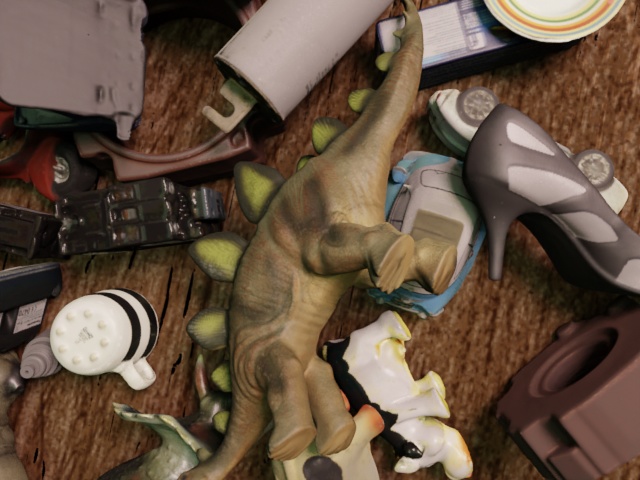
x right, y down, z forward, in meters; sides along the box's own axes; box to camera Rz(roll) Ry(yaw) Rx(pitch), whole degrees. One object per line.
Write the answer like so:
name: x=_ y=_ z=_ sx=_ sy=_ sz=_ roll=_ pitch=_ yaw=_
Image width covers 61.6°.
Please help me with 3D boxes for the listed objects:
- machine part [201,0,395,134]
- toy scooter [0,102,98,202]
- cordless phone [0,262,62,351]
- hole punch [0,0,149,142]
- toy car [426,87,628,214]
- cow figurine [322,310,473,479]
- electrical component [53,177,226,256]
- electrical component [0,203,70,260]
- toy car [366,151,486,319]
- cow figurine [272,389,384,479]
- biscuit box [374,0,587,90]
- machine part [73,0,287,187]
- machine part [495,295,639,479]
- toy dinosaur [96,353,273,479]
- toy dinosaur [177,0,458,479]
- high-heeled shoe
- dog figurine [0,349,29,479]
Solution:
machine part: x=-0.005 y=-0.184 z=0.452 sx=0.079 sy=0.079 sz=0.243 roll=41 pitch=85 yaw=5
toy scooter: x=-0.313 y=-0.115 z=0.551 sx=0.135 sy=0.075 sz=0.183 roll=-19 pitch=86 yaw=12
cordless phone: x=-0.363 y=0.033 z=0.507 sx=0.184 sy=0.146 sz=0.088 roll=25 pitch=97 yaw=3
hole punch: x=-0.211 y=-0.151 z=0.463 sx=0.116 sy=0.092 sz=0.142 roll=2 pitch=83 yaw=-26
toy car: x=0.190 y=-0.081 z=0.509 sx=0.202 sy=0.073 sz=0.056 roll=31 pitch=89 yaw=5
cow figurine: x=0.072 y=0.157 z=0.507 sx=0.098 sy=0.068 sz=0.167 roll=-29 pitch=82 yaw=8
electrical component: x=-0.161 y=-0.021 z=0.512 sx=0.134 sy=0.115 sz=0.058 roll=-9 pitch=91 yaw=3
electrical component: x=-0.320 y=-0.012 z=0.545 sx=0.119 sy=0.075 sz=0.047 roll=13 pitch=89 yaw=8
toy car: x=0.099 y=-0.009 z=0.499 sx=0.109 sy=0.103 sz=0.161 roll=21 pitch=86 yaw=6
cow figurine: x=0.007 y=0.244 z=0.478 sx=0.127 sy=0.086 sz=0.194 roll=-26 pitch=116 yaw=-28
biscuit box: x=0.157 y=-0.200 z=0.525 sx=0.203 sy=0.063 sz=0.059 roll=-14 pitch=85 yaw=3
machine part: x=-0.144 y=-0.159 z=0.534 sx=0.202 sy=0.087 sz=0.201 roll=-13 pitch=85 yaw=2
machine part: x=0.227 y=0.120 z=0.450 sx=0.179 sy=0.179 sz=0.056 roll=-41 pitch=84 yaw=1
toy dinosaur: x=-0.183 y=0.285 z=0.500 sx=0.405 sy=0.131 sz=0.192 roll=-46 pitch=72 yaw=5
toy dinosaur: x=-0.001 y=-0.001 z=0.437 sx=0.199 sy=0.105 sz=0.471 roll=28 pitch=83 yaw=36
high-heeled shoe: x=0.236 y=-0.028 z=0.450 sx=0.249 sy=0.086 sz=0.145 roll=5 pitch=92 yaw=-11
dog figurine: x=-0.310 y=0.208 z=0.508 sx=0.172 sy=0.121 sz=0.190 roll=22 pitch=86 yaw=3
